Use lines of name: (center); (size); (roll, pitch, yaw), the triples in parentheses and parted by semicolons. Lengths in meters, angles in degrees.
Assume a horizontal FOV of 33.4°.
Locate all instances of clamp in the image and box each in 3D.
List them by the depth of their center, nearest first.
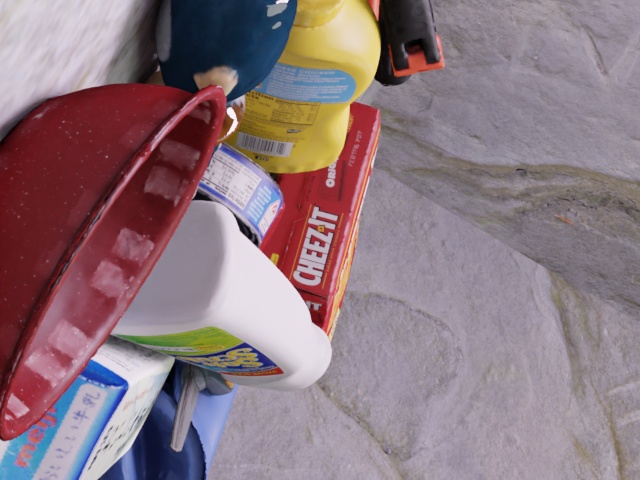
clamp: (0.035, -0.173, 0.553); (0.120, 0.039, 0.171); (-15, 92, -74)

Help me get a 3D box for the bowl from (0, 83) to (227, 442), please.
bowl: (-0.101, -0.004, 0.422); (0.162, 0.055, 0.162); (-59, 179, -2)

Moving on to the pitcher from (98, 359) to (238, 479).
pitcher: (-0.134, 0.126, 0.861); (0.149, 0.145, 0.242); (-17, -165, 14)

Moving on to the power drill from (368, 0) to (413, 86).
power drill: (0.033, -0.169, 0.715); (0.187, 0.057, 0.184); (-59, 151, -58)

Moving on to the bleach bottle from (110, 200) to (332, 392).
bleach bottle: (-0.048, 0.051, 0.657); (0.250, 0.103, 0.068); (42, 48, -61)

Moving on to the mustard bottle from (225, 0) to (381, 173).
mustard bottle: (-0.019, -0.100, 0.581); (0.192, 0.096, 0.058); (117, -15, -68)

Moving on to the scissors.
scissors: (-0.079, 0.102, 0.730); (0.202, 0.016, 0.096); (-96, 168, -56)

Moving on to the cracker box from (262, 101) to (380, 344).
cracker box: (-0.006, 0.001, 0.885); (0.214, 0.072, 0.164); (98, 6, -69)

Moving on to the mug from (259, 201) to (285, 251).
mug: (-0.074, -0.016, 0.735); (0.093, 0.081, 0.117); (-60, 179, 28)

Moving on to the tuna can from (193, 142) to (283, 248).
tuna can: (-0.065, -0.030, 0.630); (0.033, 0.086, 0.086); (-61, 180, -16)
